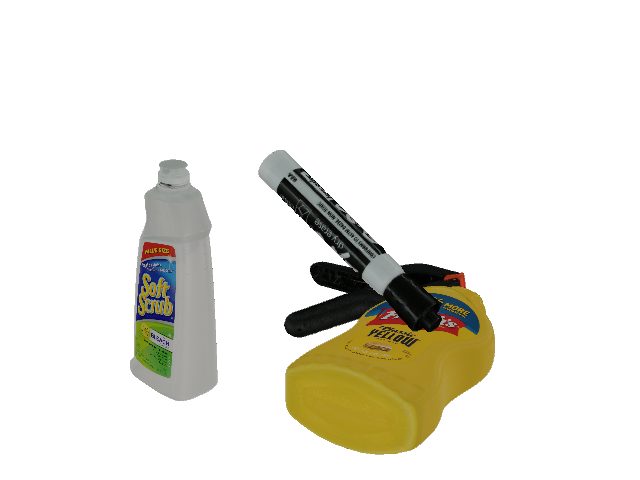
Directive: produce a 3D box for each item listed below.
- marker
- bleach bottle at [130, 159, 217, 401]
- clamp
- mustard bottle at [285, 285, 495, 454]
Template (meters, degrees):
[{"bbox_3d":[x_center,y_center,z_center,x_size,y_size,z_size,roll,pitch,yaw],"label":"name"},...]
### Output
[{"bbox_3d":[0.014,0.000,0.517,0.121,0.020,0.020,45,22,24],"label":"marker"},{"bbox_3d":[-0.154,0.036,1.103,0.067,0.251,0.103,-21,33,-40],"label":"bleach bottle"},{"bbox_3d":[0.049,0.055,1.013,0.172,0.039,0.120,-3,32,26],"label":"clamp"},{"bbox_3d":[0.064,0.075,0.724,0.096,0.058,0.191,10,23,30],"label":"mustard bottle"}]
